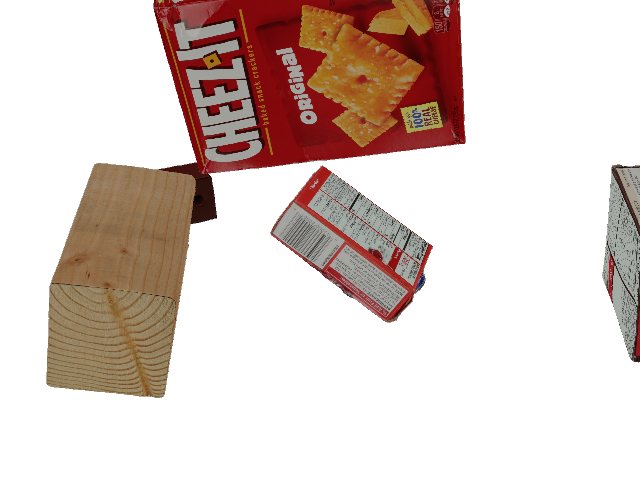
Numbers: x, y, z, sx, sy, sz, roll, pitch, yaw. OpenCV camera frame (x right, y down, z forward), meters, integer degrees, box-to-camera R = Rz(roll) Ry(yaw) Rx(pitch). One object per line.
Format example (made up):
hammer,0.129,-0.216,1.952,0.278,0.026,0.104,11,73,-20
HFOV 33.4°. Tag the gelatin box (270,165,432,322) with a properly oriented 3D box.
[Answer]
gelatin box,0.020,0.001,0.636,0.089,0.030,0.073,37,24,-2

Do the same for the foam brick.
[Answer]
foam brick,-0.162,-0.049,1.186,0.078,0.053,0.051,-14,29,-16

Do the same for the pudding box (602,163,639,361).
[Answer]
pudding box,0.213,0.012,0.693,0.039,0.090,0.113,-1,28,3

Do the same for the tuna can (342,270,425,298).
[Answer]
tuna can,0.061,0.027,1.067,0.086,0.034,0.086,-6,26,3

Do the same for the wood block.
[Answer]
wood block,-0.155,0.024,0.856,0.090,0.091,0.206,7,28,-6

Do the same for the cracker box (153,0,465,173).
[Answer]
cracker box,-0.002,-0.138,0.799,0.214,0.072,0.164,-7,-44,4
